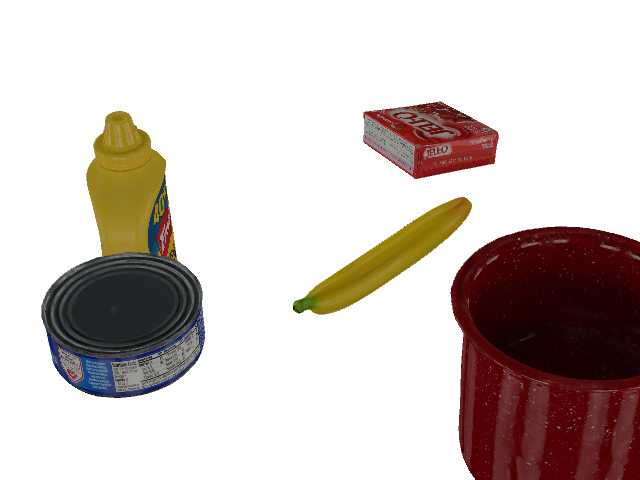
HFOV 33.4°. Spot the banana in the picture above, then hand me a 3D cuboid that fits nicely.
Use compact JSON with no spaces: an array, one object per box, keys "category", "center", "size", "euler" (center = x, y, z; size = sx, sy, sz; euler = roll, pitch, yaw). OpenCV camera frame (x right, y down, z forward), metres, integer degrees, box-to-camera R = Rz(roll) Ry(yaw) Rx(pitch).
[{"category":"banana","center":[0.063,0.022,1.042],"size":[0.198,0.037,0.069],"euler":[-34,0,-1]}]

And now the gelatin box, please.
[{"category":"gelatin box","center":[0.085,-0.081,0.841],"size":[0.073,0.030,0.089],"euler":[-11,27,-23]}]

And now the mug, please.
[{"category":"mug","center":[0.107,0.055,0.411],"size":[0.117,0.081,0.093],"euler":[8,38,14]}]

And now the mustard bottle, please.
[{"category":"mustard bottle","center":[-0.141,-0.012,0.812],"size":[0.058,0.192,0.096],"euler":[0,38,4]}]

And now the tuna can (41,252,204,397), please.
[{"category":"tuna can","center":[-0.106,0.045,0.581],"size":[0.086,0.034,0.086],"euler":[-1,37,0]}]
